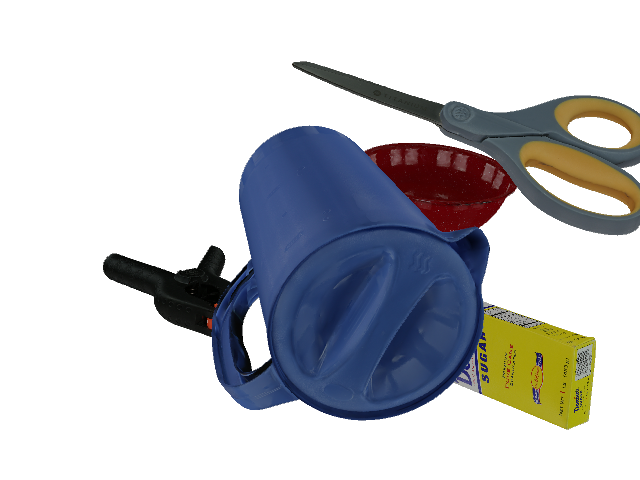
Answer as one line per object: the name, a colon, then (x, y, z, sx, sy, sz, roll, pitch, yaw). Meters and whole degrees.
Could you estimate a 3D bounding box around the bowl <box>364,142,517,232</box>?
bowl: (0.111, -0.045, 1.057, 0.162, 0.055, 0.162, 4, 24, -2)

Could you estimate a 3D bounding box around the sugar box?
sugar box: (0.206, 0.127, 1.138, 0.048, 0.093, 0.177, -10, 18, -43)

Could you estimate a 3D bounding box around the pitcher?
pitcher: (0.002, 0.012, 0.737, 0.149, 0.145, 0.243, 5, 22, -15)

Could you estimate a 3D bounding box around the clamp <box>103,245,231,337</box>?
clamp: (-0.113, 0.042, 0.982, 0.120, 0.039, 0.172, -15, 29, -32)

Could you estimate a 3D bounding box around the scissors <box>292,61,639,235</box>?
scissors: (0.091, -0.071, 0.576, 0.202, 0.016, 0.096, 34, 57, 20)
